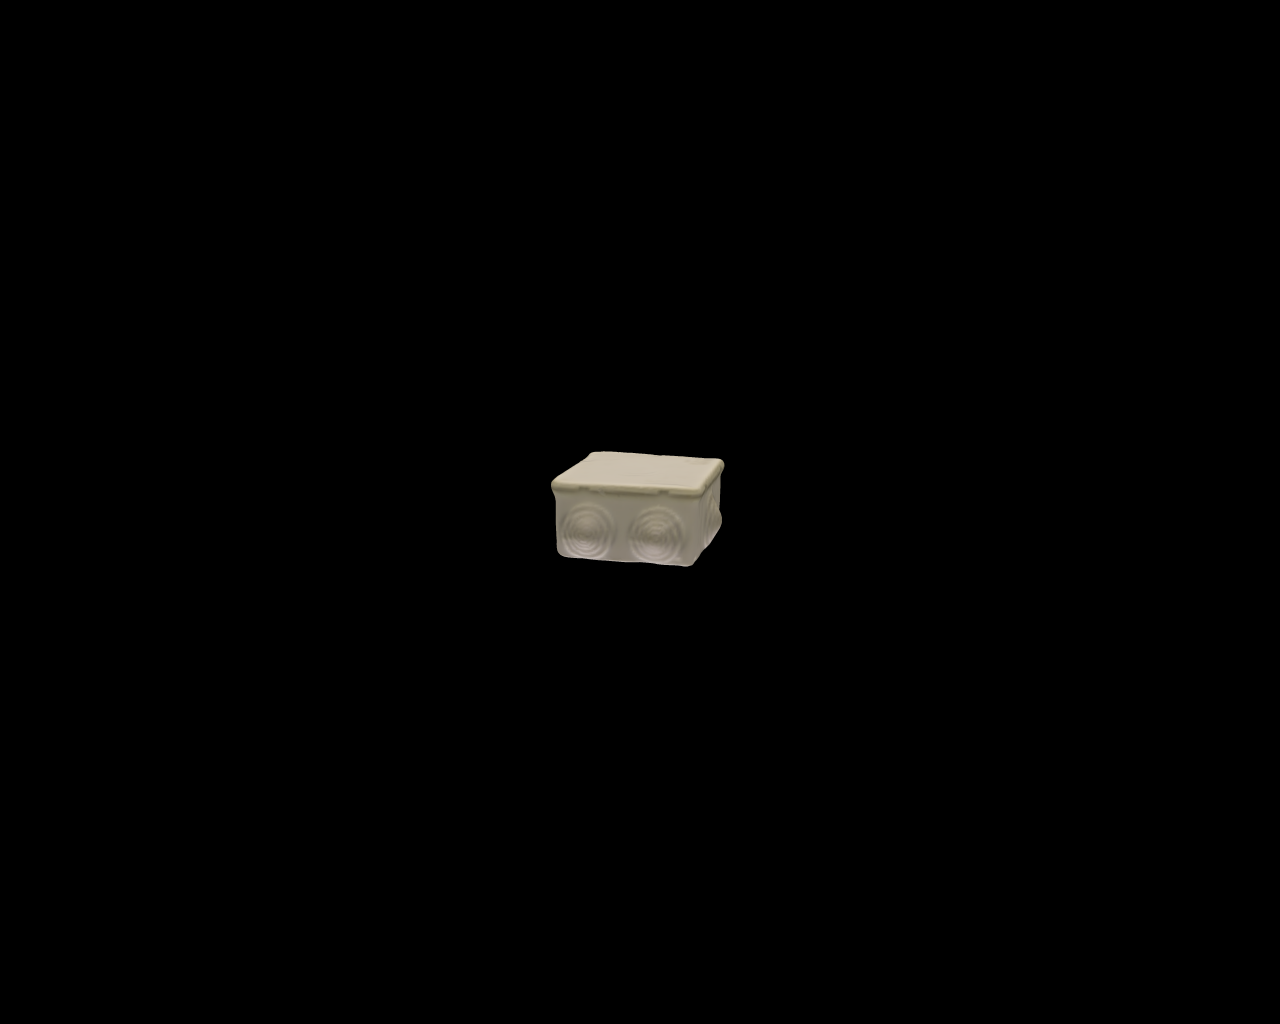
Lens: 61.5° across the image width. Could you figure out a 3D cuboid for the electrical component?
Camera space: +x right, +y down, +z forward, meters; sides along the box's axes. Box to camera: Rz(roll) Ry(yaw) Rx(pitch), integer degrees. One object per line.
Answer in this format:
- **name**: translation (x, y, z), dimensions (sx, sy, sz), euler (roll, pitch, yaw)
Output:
- **electrical component**: translation (0.001, -0.003, 0.650), dimensions (0.100, 0.048, 0.100), euler (4, 16, 14)
